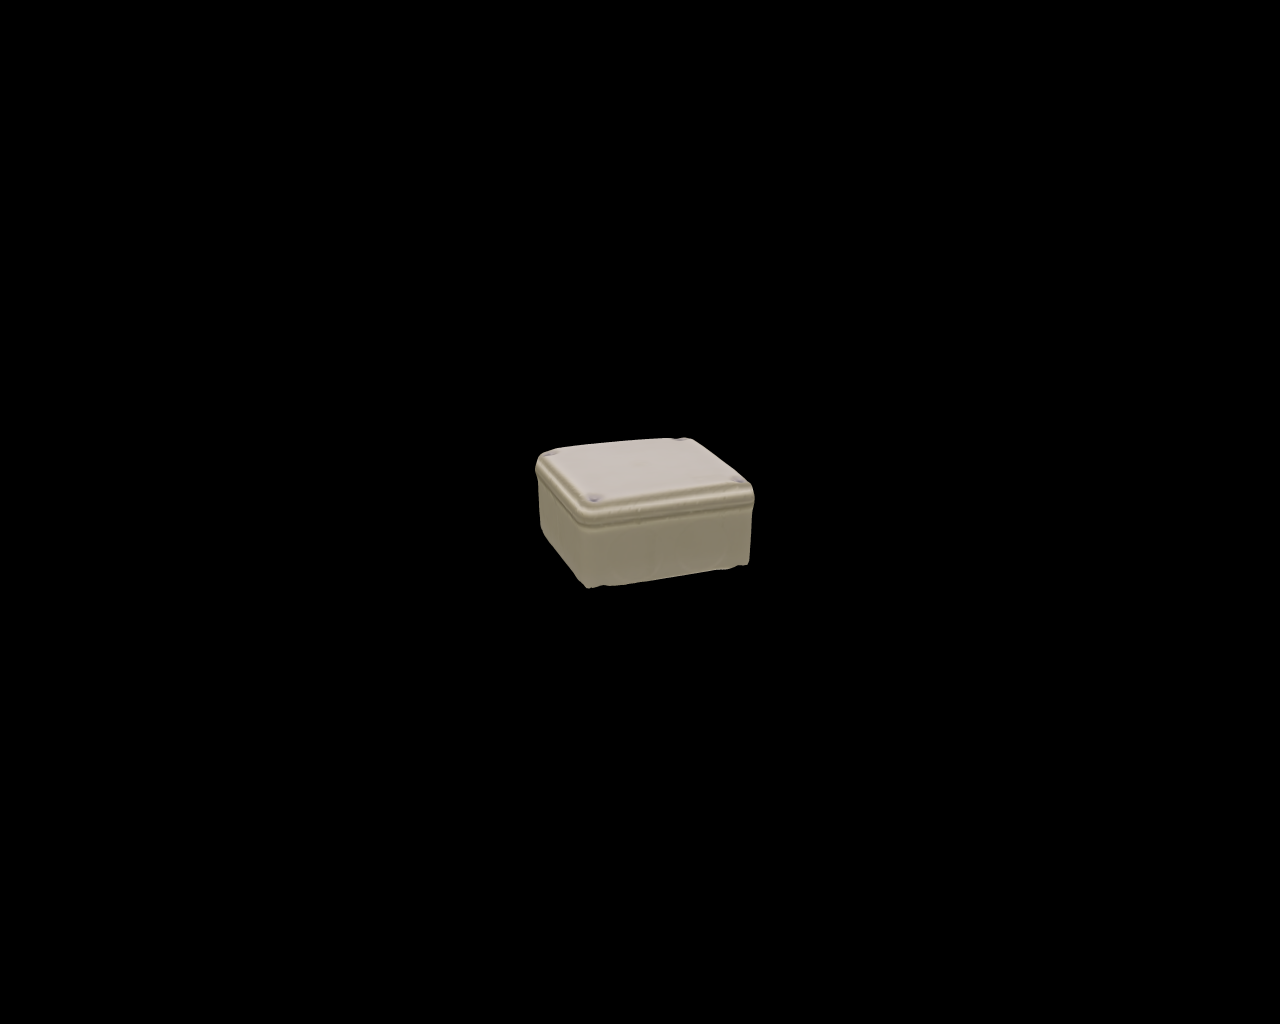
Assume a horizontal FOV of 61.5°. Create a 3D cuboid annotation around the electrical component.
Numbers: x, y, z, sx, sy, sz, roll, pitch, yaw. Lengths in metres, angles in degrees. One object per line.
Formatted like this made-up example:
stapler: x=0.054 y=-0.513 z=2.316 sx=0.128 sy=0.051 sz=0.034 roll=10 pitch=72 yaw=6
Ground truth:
electrical component: x=0.001 y=-0.003 z=0.650 sx=0.109 sy=0.056 sz=0.109 roll=-7 pitch=22 yaw=-18
